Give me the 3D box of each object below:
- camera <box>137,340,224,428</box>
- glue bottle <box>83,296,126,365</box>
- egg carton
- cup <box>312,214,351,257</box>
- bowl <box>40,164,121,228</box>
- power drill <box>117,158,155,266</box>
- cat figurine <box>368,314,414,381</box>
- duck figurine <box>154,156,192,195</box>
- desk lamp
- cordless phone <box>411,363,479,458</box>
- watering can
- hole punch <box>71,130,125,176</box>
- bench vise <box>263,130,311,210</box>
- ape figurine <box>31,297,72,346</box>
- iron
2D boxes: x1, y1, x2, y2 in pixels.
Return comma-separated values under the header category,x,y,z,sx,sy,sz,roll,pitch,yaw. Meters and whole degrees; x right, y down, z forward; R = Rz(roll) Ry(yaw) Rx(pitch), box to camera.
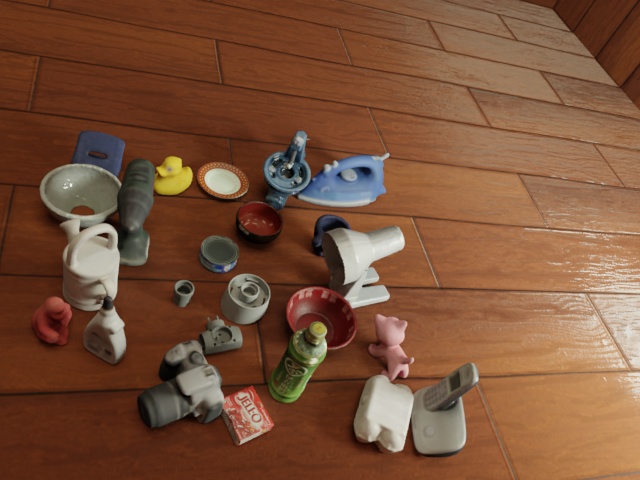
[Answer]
category,x,y,z,sx,sy,sz,roll,pitch,yaw
camera,-0.255,0.262,1.020,0.137,0.100,0.143,-16,58,-34
glue bottle,-0.377,0.153,1.012,0.078,0.173,0.037,31,45,5
egg carton,0.127,0.344,1.140,0.107,0.069,0.150,25,44,-2
cup,0.013,0.005,1.381,0.091,0.095,0.118,41,46,15
bowl,-0.513,-0.083,1.238,0.168,0.074,0.167,13,46,-13
power drill,-0.379,-0.046,1.169,0.076,0.208,0.229,8,47,-18
cat figurine,0.158,0.222,1.231,0.067,0.117,0.127,-11,55,-32
duck figurine,-0.353,-0.164,1.376,0.105,0.086,0.077,-23,62,-38
desk lamp,0.089,0.053,1.287,0.204,0.213,0.117,-9,54,-30
cordless phone,0.255,0.334,1.125,0.094,0.185,0.147,12,46,-13
watering can,-0.436,0.035,1.078,0.172,0.194,0.101,32,45,6
hole punch,-0.510,-0.187,1.322,0.109,0.091,0.101,11,46,-15
bench vise,-0.080,-0.210,1.447,0.122,0.219,0.207,9,47,-16
ape figurine,-0.481,0.138,1.036,0.076,0.092,0.078,30,44,4
iron,0.068,-0.173,1.536,0.259,0.141,0.118,-10,55,-31
